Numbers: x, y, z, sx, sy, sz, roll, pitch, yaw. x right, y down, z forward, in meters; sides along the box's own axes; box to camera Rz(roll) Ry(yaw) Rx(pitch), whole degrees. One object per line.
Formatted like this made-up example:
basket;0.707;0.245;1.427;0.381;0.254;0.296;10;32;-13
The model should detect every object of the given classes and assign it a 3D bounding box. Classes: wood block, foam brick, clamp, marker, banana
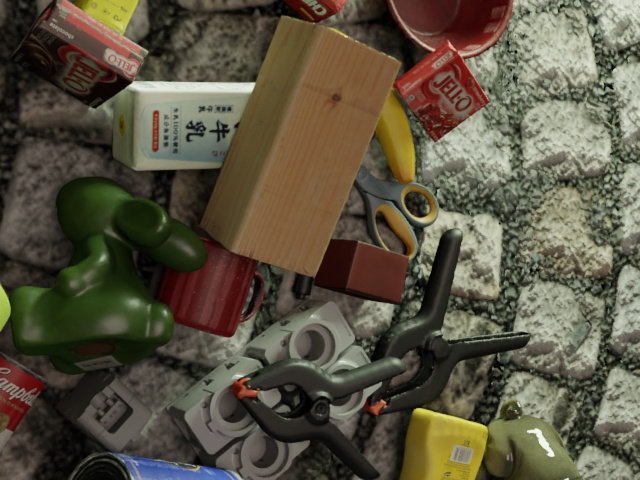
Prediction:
wood block;-0.019;-0.083;0.955;0.090;0.090;0.206;19;97;-30
foam brick;0.042;0.032;1.082;0.078;0.053;0.051;17;83;-40
clamp;0.003;0.148;1.008;0.171;0.039;0.120;25;78;-23
clamp;0.117;0.100;1.132;0.209;0.036;0.164;-36;107;-19
marker;-0.007;0.001;1.085;0.020;0.020;0.121;15;83;-25
banana;0.046;-0.149;1.100;0.197;0.037;0.069;50;60;-16

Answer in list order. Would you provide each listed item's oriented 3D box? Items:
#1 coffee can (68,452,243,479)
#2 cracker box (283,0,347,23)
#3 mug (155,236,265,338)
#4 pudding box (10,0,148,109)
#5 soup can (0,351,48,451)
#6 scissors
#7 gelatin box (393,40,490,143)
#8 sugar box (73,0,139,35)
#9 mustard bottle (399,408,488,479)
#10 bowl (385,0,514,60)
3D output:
coffee can;-0.140;0.243;0.924;0.140;0.103;0.103;21;79;-45
cracker box;0.002;-0.352;1.066;0.164;0.072;0.213;38;75;-20
mug;-0.100;0.045;1.007;0.117;0.093;0.081;21;85;-46
pudding box;-0.212;-0.162;0.936;0.090;0.114;0.039;32;73;-22
soup can;-0.292;0.147;0.919;0.068;0.069;0.102;38;75;-21
scissors;0.059;-0.071;1.121;0.096;0.016;0.202;-33;103;-24
gelatin box;0.127;-0.153;1.110;0.073;0.030;0.089;-37;139;7
sugar box;-0.174;-0.263;0.968;0.048;0.093;0.176;25;78;-25
mustard bottle;0.115;0.279;1.118;0.096;0.058;0.191;22;80;-41
bowl;0.125;-0.267;1.133;0.161;0.055;0.162;0;89;-26
